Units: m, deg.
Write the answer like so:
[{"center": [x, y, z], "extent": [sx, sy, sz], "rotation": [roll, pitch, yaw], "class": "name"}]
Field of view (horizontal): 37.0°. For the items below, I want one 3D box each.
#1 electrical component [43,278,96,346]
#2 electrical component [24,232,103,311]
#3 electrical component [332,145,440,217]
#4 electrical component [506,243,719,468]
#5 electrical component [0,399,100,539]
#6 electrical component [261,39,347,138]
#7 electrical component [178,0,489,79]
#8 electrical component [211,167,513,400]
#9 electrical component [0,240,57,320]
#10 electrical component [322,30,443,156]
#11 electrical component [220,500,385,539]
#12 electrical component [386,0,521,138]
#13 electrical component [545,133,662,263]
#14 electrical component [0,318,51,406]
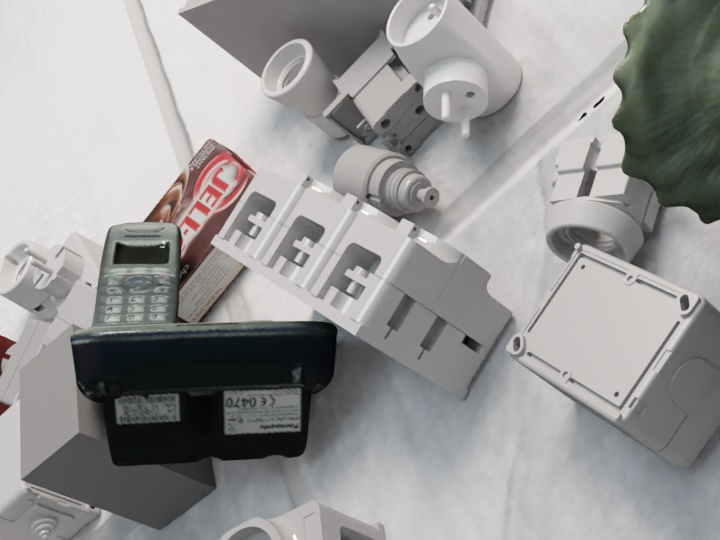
[{"center": [-0.174, 0.051, 0.749], "extent": [0.096, 0.062, 0.061], "rotation": [19, 78, 49], "class": "electrical component"}, {"center": [-0.221, 0.005, 0.816], "extent": [0.047, 0.076, 0.083], "rotation": [-52, 40, 5], "class": "electrical component"}, {"center": [0.017, -0.050, 0.643], "extent": [0.078, 0.040, 0.040], "rotation": [21, 80, 49], "class": "electrical component"}, {"center": [0.117, 0.036, 0.476], "extent": [0.061, 0.061, 0.096], "rotation": [-56, 33, -1], "class": "electrical component"}, {"center": [-0.224, 0.148, 0.734], "extent": [0.061, 0.062, 0.096], "rotation": [-41, 42, 18], "class": "electrical component"}, {"center": [-0.028, -0.117, 0.713], "extent": [0.044, 0.065, 0.044], "rotation": [-24, 50, 32], "class": "electrical component"}, {"center": [-0.016, -0.186, 0.717], "extent": [0.186, 0.105, 0.060], "rotation": [-6, 61, 43], "class": "electrical component"}, {"center": [0.000, 0.000, 0.588], "extent": [0.150, 0.089, 0.061], "rotation": [29, 86, 50], "class": "electrical component"}, {"center": [-0.265, 0.007, 0.881], "extent": [0.055, 0.047, 0.055], "rotation": [-25, 49, 32], "class": "electrical component"}, {"center": [0.022, -0.110, 0.678], "extent": [0.081, 0.042, 0.063], "rotation": [-45, 43, 14], "class": "electrical component"}, {"center": [-0.071, 0.204, 0.546], "extent": [0.186, 0.060, 0.105], "rotation": [-32, 45, 26], "class": "electrical component"}, {"center": [0.055, -0.112, 0.618], "extent": [0.043, 0.077, 0.079], "rotation": [-21, 51, 34], "class": "electrical component"}, {"center": [0.119, -0.033, 0.528], "extent": [0.066, 0.048, 0.055], "rotation": [-3, 55, 44], "class": "electrical component"}, {"center": [-0.247, 0.075, 0.818], "extent": [0.077, 0.047, 0.065], "rotation": [8, 70, 47], "class": "electrical component"}]
